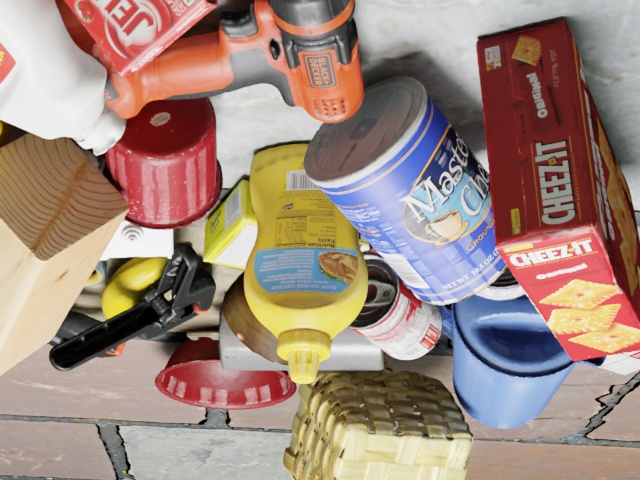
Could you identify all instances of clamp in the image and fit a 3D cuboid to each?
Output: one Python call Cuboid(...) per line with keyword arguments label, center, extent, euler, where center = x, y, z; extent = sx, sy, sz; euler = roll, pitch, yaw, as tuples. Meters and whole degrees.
Cuboid(label="clamp", center=(-0.144, 0.056, 1.007), extent=(0.165, 0.036, 0.209), euler=(-39, 170, 17))
Cuboid(label="clamp", center=(-0.278, 0.097, 1.134), extent=(0.171, 0.039, 0.120), euler=(16, 164, 14))

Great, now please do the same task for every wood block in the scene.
Cuboid(label="wood block", center=(-0.236, 0.018, 0.817), extent=(0.090, 0.090, 0.206), euler=(46, 136, 5))

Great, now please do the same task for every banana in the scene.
Cuboid(label="banana", center=(-0.186, 0.057, 1.076), extent=(0.069, 0.037, 0.198), euler=(3, 156, -24))

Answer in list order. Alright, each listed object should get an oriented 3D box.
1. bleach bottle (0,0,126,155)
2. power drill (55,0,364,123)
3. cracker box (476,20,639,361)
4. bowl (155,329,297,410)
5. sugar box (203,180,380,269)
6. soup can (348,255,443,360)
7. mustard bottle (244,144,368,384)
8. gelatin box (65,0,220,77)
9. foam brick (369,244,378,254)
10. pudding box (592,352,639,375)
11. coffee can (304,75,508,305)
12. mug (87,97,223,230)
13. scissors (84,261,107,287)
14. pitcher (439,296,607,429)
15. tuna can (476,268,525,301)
Cuboid(label="bleach bottle", center=(-0.203, -0.141, 0.609), extent=(0.103, 0.068, 0.250), euler=(-18, 132, 35))
Cuboid(label="power drill", center=(-0.069, -0.137, 0.683), extent=(0.188, 0.057, 0.184), euler=(-2, 147, 9))
Cuboid(label="cracker box", center=(0.179, -0.027, 0.766), extent=(0.072, 0.164, 0.213), euler=(-12, 150, 20))
Cuboid(label="bowl", center=(-0.106, 0.144, 1.225), extent=(0.162, 0.055, 0.162), euler=(1, 152, 1))
Cuboid(label="sugar box", center=(-0.006, 0.001, 0.959), extent=(0.176, 0.048, 0.093), euler=(11, 152, -25))
Cuboid(label="soup can", center=(0.061, 0.063, 0.955), extent=(0.069, 0.068, 0.102), euler=(-13, 152, 26))
Cuboid(label="mustard bottle", center=(-0.010, 0.019, 0.832), extent=(0.096, 0.191, 0.058), euler=(0, 153, 3))
Cuboid(label="gelatin box", center=(-0.111, -0.151, 0.615), extent=(0.073, 0.089, 0.030), euler=(-34, -177, 25))
Cuboid(label="foam brick", center=(0.081, -0.022, 0.901), extent=(0.051, 0.053, 0.078), euler=(14, 149, -22))
Cuboid(label="pudding box", center=(0.320, 0.107, 1.151), extent=(0.113, 0.039, 0.090), euler=(18, 149, -25))
Cuboid(label="coffee can", center=(0.070, -0.035, 0.781), extent=(0.103, 0.102, 0.140), euler=(-20, 127, 35))
Cuboid(label="mug", center=(-0.128, -0.071, 0.789), extent=(0.117, 0.093, 0.081), euler=(21, 148, 8))
Cuboid(label="scissors", center=(-0.200, 0.011, 1.018), extent=(0.202, 0.016, 0.096), euler=(-12, 151, 25))
Cuboid(label="pitcher", center=(0.184, 0.103, 1.074), extent=(0.145, 0.149, 0.243), euler=(-14, 155, -3))
Cuboid(label="tuna can", center=(0.155, 0.008, 0.919), extent=(0.086, 0.086, 0.034), euler=(-3, 154, 8))
